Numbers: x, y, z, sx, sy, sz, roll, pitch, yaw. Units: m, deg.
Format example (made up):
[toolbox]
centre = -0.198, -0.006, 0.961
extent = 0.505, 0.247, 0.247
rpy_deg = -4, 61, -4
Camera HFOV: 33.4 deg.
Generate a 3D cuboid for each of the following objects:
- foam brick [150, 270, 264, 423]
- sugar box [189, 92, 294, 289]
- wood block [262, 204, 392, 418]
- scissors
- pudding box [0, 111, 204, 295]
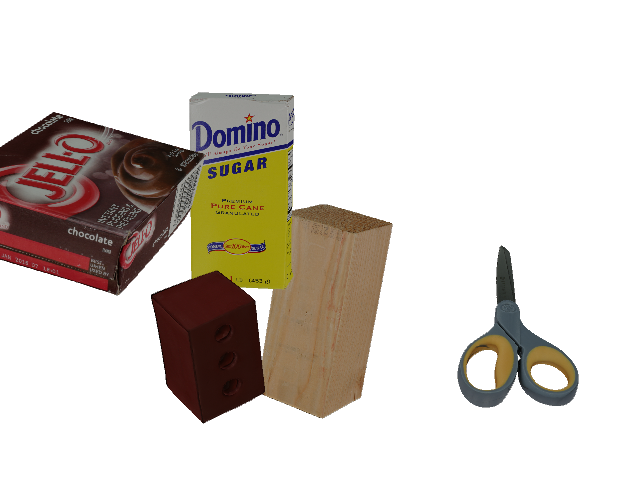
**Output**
[foam brick]
centre = -0.074, 0.070, 0.713
extent = 0.052, 0.078, 0.051
rpy_deg = -23, 35, -27
[sugar box]
centre = -0.072, -0.046, 0.983
extent = 0.093, 0.176, 0.048
rpy_deg = 2, 16, 7
[wood block]
centre = 0.004, 0.073, 1.165
extent = 0.090, 0.206, 0.090
rpy_deg = 17, 17, 27
[scissors]
centre = 0.163, 0.067, 0.834
extent = 0.096, 0.016, 0.201
rpy_deg = 14, 36, 17
[pudding box]
centre = -0.119, -0.022, 0.533
extent = 0.090, 0.039, 0.113
rpy_deg = 17, 24, 6
